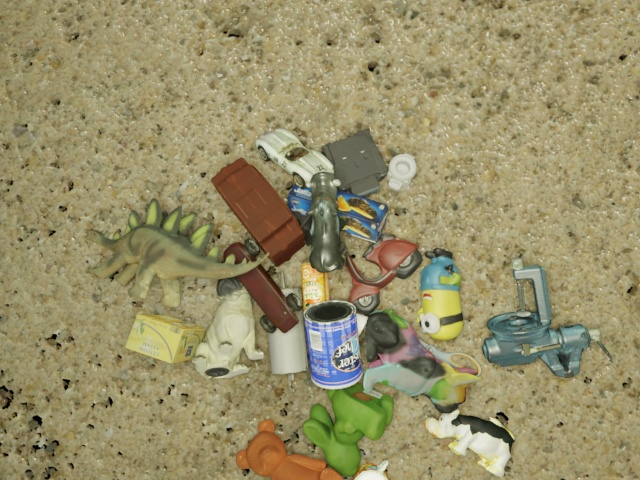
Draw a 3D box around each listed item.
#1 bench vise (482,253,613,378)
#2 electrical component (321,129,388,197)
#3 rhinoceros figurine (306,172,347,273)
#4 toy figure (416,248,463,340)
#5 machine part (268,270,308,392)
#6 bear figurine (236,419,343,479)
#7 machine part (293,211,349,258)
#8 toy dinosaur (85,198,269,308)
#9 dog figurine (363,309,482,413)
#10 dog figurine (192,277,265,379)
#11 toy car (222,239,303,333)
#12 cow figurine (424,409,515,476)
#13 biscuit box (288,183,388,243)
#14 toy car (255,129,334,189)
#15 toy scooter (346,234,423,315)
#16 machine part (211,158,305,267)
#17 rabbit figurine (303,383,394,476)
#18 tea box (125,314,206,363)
[{"bbox_3d":[0.420,0.148,1.034,0.224,0.129,0.240,-9,98,20],"label":"bench vise"},{"bbox_3d":[0.077,-0.155,1.140,0.115,0.058,0.134,-22,79,-2],"label":"electrical component"},{"bbox_3d":[0.006,-0.032,1.013,0.073,0.112,0.190,-2,83,14],"label":"rhinoceros figurine"},{"bbox_3d":[0.246,0.111,1.081,0.089,0.082,0.180,5,79,5],"label":"toy figure"},{"bbox_3d":[-0.069,0.184,1.091,0.079,0.079,0.243,-7,82,3],"label":"machine part"},{"bbox_3d":[-0.065,0.436,1.022,0.196,0.132,0.120,39,70,12],"label":"bear figurine"},{"bbox_3d":[-0.002,-0.003,1.098,0.139,0.084,0.039,37,61,27],"label":"machine part"},{"bbox_3d":[-0.307,0.028,1.071,0.472,0.105,0.198,17,84,28],"label":"toy dinosaur"},{"bbox_3d":[0.198,0.233,1.040,0.219,0.108,0.191,2,86,10],"label":"dog figurine"},{"bbox_3d":[-0.197,0.172,1.107,0.172,0.121,0.191,-32,47,25],"label":"dog figurine"},{"bbox_3d":[-0.114,0.090,1.045,0.089,0.053,0.202,-42,83,12],"label":"toy car"},{"bbox_3d":[0.291,0.373,1.043,0.167,0.068,0.098,31,79,4],"label":"cow figurine"},{"bbox_3d":[0.035,-0.064,1.107,0.203,0.059,0.063,18,53,14],"label":"biscuit box"},{"bbox_3d":[-0.056,-0.174,1.124,0.073,0.056,0.202,-35,57,-26],"label":"toy car"},{"bbox_3d":[0.110,0.050,1.103,0.184,0.075,0.135,-43,71,-4],"label":"toy scooter"},{"bbox_3d":[-0.117,-0.053,1.066,0.087,0.201,0.201,-38,81,-8],"label":"machine part"},{"bbox_3d":[0.047,0.372,1.039,0.159,0.121,0.170,18,98,10],"label":"rabbit figurine"},{"bbox_3d":[-0.297,0.192,1.058,0.098,0.169,0.068,17,83,7],"label":"tea box"}]
